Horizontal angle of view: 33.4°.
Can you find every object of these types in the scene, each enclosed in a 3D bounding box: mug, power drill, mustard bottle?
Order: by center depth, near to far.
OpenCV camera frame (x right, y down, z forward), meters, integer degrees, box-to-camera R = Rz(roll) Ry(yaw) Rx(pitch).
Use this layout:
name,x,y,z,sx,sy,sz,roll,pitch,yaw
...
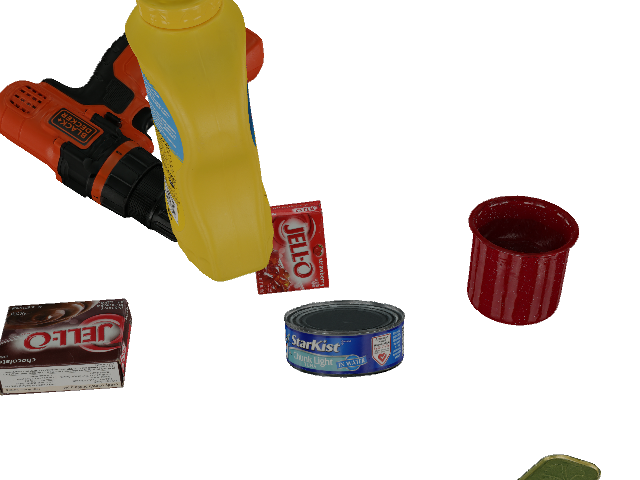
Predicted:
name,x,y,z,sx,sy,sz,roll,pitch,yaw
mustard bottle,-0.064,-0.072,0.558,0.058,0.096,0.191,-16,-40,-9
power drill,-0.123,-0.101,0.810,0.184,0.187,0.057,33,-33,8
mug,0.171,0.012,0.936,0.093,0.081,0.117,1,35,0

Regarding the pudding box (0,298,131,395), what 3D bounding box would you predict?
name,x,y,z,sx,sy,sz,roll,pitch,yaw
pudding box,-0.231,0.096,0.968,0.113,0.039,0.090,-5,33,-2

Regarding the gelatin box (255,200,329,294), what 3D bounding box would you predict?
name,x,y,z,sx,sy,sz,roll,pitch,yaw
gelatin box,-0.031,0.008,1.068,0.073,0.089,0.030,-6,28,-3

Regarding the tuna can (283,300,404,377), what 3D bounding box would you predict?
name,x,y,z,sx,sy,sz,roll,pitch,yaw
tuna can,0.017,0.069,0.757,0.086,0.034,0.086,-1,11,0

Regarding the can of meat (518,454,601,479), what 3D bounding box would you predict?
name,x,y,z,sx,sy,sz,roll,pitch,yaw
can of meat,0.200,0.248,0.923,0.058,0.084,0.101,11,26,41
